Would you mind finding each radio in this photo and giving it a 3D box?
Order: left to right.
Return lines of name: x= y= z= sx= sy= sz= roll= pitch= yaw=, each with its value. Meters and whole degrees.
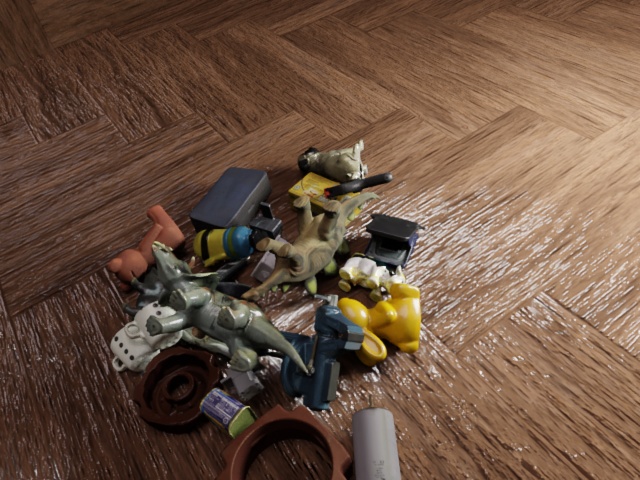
radio: x=-0.239 y=-0.098 z=1.446 sx=0.131 sy=0.073 sz=0.229 roll=12 pitch=48 yaw=23

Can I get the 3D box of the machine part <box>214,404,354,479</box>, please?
machine part: x=-0.058 y=0.403 z=0.916 sx=0.201 sy=0.087 sz=0.201 roll=-35 pitch=50 yaw=-23

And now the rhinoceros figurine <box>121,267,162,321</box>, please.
rhinoceros figurine: x=-0.384 y=0.121 z=1.261 sx=0.112 sy=0.073 sz=0.190 roll=3 pitch=48 yaw=16

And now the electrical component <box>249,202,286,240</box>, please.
electrical component: x=-0.131 y=-0.033 z=1.328 sx=0.075 sy=0.119 sz=0.048 roll=18 pitch=52 yaw=23

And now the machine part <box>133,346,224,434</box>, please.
machine part: x=-0.281 y=0.301 z=1.080 sx=0.179 sy=0.056 sz=0.179 roll=-5 pitch=47 yaw=5

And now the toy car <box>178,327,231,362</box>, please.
toy car: x=-0.239 y=0.204 z=1.163 sx=0.202 sy=0.056 sz=0.073 roll=14 pitch=51 yaw=24

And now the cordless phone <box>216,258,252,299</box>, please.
cordless phone: x=-0.202 y=0.094 z=1.240 sx=0.147 sy=0.088 sz=0.184 roll=-8 pitch=25 yaw=36

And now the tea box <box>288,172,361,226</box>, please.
tea box: x=0.012 y=-0.101 z=1.399 sx=0.170 sy=0.068 sz=0.098 roll=28 pitch=55 yaw=32

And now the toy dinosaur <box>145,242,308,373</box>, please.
toy dinosaur: x=-0.179 y=0.148 z=1.029 sx=0.405 sy=0.131 sz=0.192 roll=26 pitch=16 yaw=14

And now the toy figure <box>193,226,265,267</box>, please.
toy figure: x=-0.224 y=0.007 z=1.312 sx=0.180 sy=0.089 sz=0.082 roll=-12 pitch=4 yaw=25

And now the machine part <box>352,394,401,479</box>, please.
machine part: x=0.097 y=0.378 z=0.913 sx=0.079 sy=0.079 sz=0.243 roll=-6 pitch=45 yaw=5

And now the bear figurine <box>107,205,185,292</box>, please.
bear figurine: x=-0.439 y=0.025 z=1.338 sx=0.196 sy=0.120 sz=0.132 roll=-36 pitch=47 yaw=-15

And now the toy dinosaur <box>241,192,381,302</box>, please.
toy dinosaur: x=-0.003 y=-0.004 z=1.217 sx=0.105 sy=0.198 sz=0.471 roll=28 pitch=57 yaw=33

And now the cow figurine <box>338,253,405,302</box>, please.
cow figurine: x=0.132 y=0.083 z=1.203 sx=0.168 sy=0.068 sz=0.098 roll=16 pitch=46 yaw=23

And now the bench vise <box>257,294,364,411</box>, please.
bench vise: x=-0.041 y=0.207 z=1.047 sx=0.241 sy=0.223 sz=0.129 roll=3 pitch=1 yaw=33

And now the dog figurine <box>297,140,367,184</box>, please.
dog figurine: x=0.023 y=-0.192 z=1.451 sx=0.191 sy=0.121 sz=0.172 roll=-6 pitch=17 yaw=12

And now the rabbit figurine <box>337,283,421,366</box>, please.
rabbit figurine: x=0.110 y=0.170 z=1.087 sx=0.173 sy=0.122 sz=0.162 roll=9 pitch=69 yaw=-7

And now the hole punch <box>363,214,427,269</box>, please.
hole punch: x=0.169 y=0.001 z=1.270 sx=0.142 sy=0.092 sz=0.116 roll=13 pitch=29 yaw=23
